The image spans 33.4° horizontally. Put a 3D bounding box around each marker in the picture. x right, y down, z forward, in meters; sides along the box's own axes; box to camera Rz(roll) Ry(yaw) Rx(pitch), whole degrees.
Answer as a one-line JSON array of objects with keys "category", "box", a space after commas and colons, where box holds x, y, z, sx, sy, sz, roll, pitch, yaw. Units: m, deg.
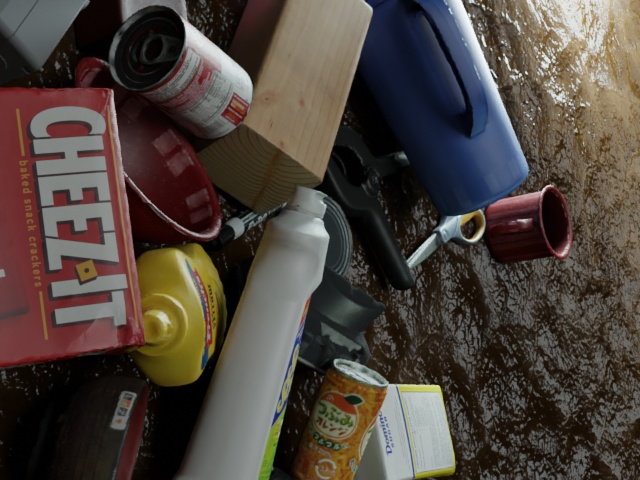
[{"category": "marker", "box": [-0.064, -0.019, 0.947, 0.120, 0.020, 0.020, -38, 112, -51]}]

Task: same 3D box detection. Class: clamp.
[{"category": "clamp", "box": [0.043, -0.046, 1.084, 0.209, 0.036, 0.164, 27, 56, -50]}]

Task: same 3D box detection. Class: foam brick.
[{"category": "foam brick", "box": [-0.149, -0.176, 0.844, 0.078, 0.053, 0.051, 1, 80, -55]}]

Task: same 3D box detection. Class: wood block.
[{"category": "wood block", "box": [-0.032, -0.139, 0.947, 0.090, 0.091, 0.206, 34, 53, -26]}]

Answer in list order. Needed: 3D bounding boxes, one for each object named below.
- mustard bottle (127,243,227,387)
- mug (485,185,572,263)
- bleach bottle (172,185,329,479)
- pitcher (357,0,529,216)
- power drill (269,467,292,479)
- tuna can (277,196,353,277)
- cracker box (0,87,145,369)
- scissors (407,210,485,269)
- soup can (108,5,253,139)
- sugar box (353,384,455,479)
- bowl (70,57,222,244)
[{"category": "mustard bottle", "box": [-0.105, 0.053, 0.758, 0.191, 0.058, 0.096, -50, 134, -88]}, {"category": "mug", "box": [0.252, -0.015, 1.325, 0.117, 0.082, 0.093, -7, 87, -55]}, {"category": "bleach bottle", "box": [-0.044, 0.080, 0.819, 0.102, 0.068, 0.251, 41, 65, -83]}, {"category": "pitcher", "box": [0.125, -0.151, 1.109, 0.243, 0.145, 0.149, 62, 32, -11]}, {"category": "power drill", "box": [-0.035, 0.295, 0.839, 0.184, 0.057, 0.187, 68, 23, -11]}, {"category": "tuna can", "box": [-0.007, 0.001, 1.007, 0.086, 0.034, 0.086, 19, 66, -50]}, {"category": "cracker box", "box": [-0.219, -0.002, 0.619, 0.213, 0.072, 0.164, -6, 85, -29]}, {"category": "scissors", "box": [0.137, -0.024, 1.228, 0.201, 0.016, 0.096, -13, 90, -55]}, {"category": "soup can", "box": [-0.103, -0.125, 0.814, 0.102, 0.069, 0.068, 33, 55, -58]}, {"category": "sugar box", "box": [0.075, 0.188, 1.033, 0.176, 0.048, 0.093, 15, 62, -59]}, {"category": "bowl", "box": [-0.143, -0.054, 0.785, 0.162, 0.055, 0.162, 51, 16, -21]}]
